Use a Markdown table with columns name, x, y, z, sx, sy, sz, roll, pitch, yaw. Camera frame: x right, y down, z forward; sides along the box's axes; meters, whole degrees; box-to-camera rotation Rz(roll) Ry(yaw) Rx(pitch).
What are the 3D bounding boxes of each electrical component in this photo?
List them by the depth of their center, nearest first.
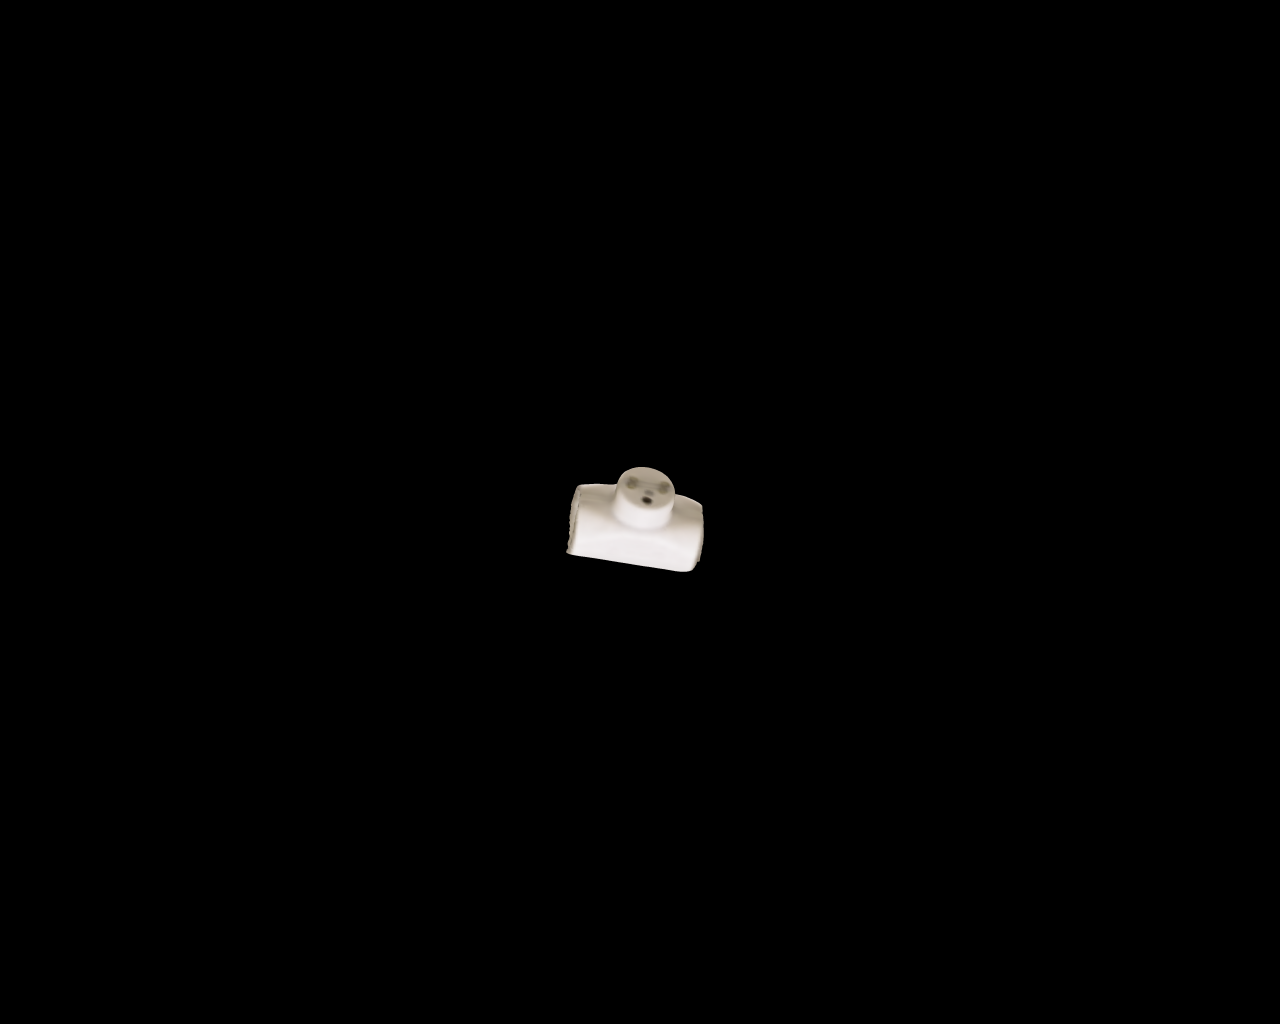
| name | x | y | z | sx | sy | sz | roll | pitch | yaw |
| --- | --- | --- | --- | --- | --- | --- | --- | --- | --- |
| electrical component | 0.001 | -0.003 | 0.650 | 0.077 | 0.044 | 0.079 | 9 | -46 | -8 |
